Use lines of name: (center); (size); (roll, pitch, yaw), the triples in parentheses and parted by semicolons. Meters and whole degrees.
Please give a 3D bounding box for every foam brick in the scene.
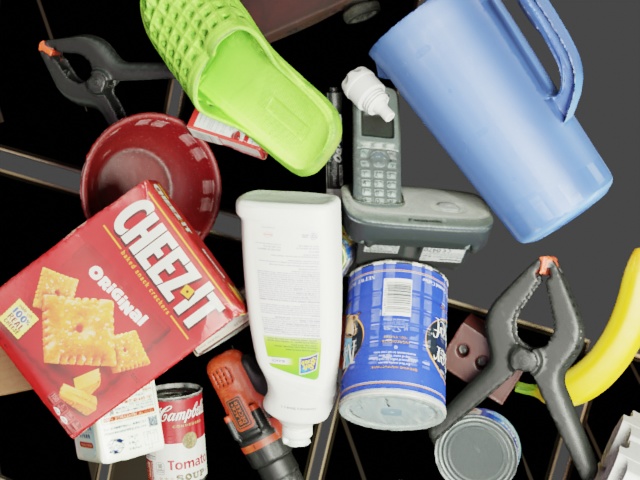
foam brick: (0.167, 0.119, 1.077); (0.078, 0.051, 0.053); (32, 106, 12)

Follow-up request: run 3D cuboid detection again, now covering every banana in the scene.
banana: (0.276, 0.100, 1.046); (0.069, 0.037, 0.198); (40, 107, 7)

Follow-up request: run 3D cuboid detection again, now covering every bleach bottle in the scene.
bleach bottle: (-0.030, 0.081, 1.044); (0.103, 0.068, 0.251); (4, 105, 13)

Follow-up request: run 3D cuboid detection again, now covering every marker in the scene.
marker: (0.015, -0.099, 1.115); (0.020, 0.020, 0.121); (1, 98, 18)

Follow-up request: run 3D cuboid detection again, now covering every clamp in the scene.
clamp: (0.207, 0.122, 1.015); (0.165, 0.036, 0.210); (19, 96, 21)
clamp: (-0.237, -0.164, 1.180); (0.171, 0.039, 0.120); (24, 101, 13)

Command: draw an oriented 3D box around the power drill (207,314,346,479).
power drill: (-0.013, 0.176, 1.142); (0.188, 0.057, 0.184); (-29, 88, 19)

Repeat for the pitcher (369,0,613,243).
pitcher: (0.171, -0.126, 1.000); (0.145, 0.149, 0.243); (-35, 89, -2)

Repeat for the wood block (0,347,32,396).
wood block: (-0.356, 0.128, 1.232); (0.206, 0.090, 0.091); (-13, 93, 20)

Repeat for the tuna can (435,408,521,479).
tuna can: (0.164, 0.218, 1.102); (0.086, 0.033, 0.086); (3, 98, 18)

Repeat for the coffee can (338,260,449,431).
coffee can: (0.074, 0.104, 1.046); (0.103, 0.102, 0.140); (-5, 60, 19)

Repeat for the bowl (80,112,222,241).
bowl: (-0.188, -0.054, 1.141); (0.055, 0.161, 0.162); (5, 102, 57)

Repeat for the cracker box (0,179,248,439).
cracker box: (-0.203, 0.067, 1.050); (0.214, 0.072, 0.164); (-37, 91, 2)

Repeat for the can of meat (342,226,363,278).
can of meat: (-0.007, 0.001, 1.101); (0.102, 0.083, 0.057); (32, 106, 11)

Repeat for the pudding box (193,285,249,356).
pudding box: (-0.083, 0.071, 1.133); (0.114, 0.090, 0.039); (-36, 87, 20)

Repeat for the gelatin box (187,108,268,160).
gelatin box: (-0.085, -0.133, 1.123); (0.089, 0.030, 0.073); (18, 75, 14)

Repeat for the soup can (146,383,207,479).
soup can: (-0.162, 0.217, 1.190); (0.069, 0.068, 0.102); (-1, 97, 18)
